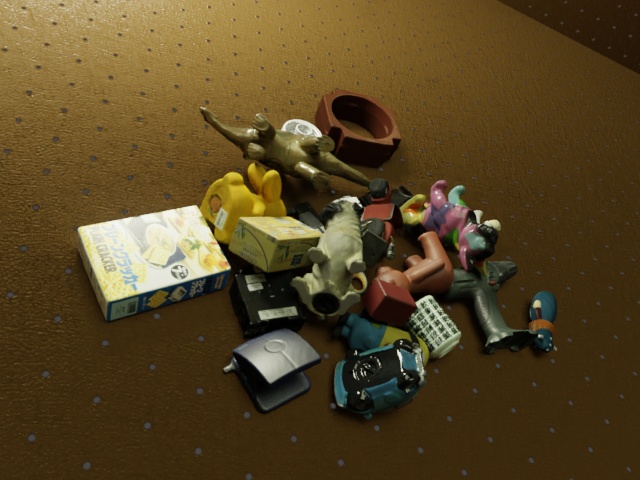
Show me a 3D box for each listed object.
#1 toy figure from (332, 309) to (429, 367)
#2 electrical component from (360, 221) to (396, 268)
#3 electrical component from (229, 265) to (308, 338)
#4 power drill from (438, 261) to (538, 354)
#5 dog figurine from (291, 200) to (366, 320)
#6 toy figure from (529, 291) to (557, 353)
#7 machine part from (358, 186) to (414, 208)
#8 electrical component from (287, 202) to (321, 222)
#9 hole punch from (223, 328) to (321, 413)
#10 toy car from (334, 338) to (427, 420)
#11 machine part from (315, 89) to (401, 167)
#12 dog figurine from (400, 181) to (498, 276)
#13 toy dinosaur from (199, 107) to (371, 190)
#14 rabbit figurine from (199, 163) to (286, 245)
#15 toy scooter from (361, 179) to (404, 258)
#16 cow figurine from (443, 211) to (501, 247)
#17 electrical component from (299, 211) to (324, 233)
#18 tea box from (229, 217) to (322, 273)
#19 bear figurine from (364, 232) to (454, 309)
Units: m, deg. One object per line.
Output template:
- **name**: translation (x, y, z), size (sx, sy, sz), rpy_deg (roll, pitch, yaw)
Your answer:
- **toy figure**: translation (0.114, 0.183, 0.981), size (0.180, 0.082, 0.089), rpy_deg (27, 41, 4)
- **electrical component**: translation (0.099, 0.010, 1.057), size (0.102, 0.045, 0.078), rpy_deg (39, 89, -5)
- **electrical component**: translation (-0.097, 0.104, 0.969), size (0.115, 0.058, 0.134), rpy_deg (-1, 52, -28)
- **power drill**: translation (0.376, 0.133, 1.148), size (0.232, 0.086, 0.207), rpy_deg (-2, 56, -25)
- **dog figurine**: translation (0.028, 0.033, 0.994), size (0.121, 0.172, 0.191), rpy_deg (25, 31, -5)
- **toy figure**: translation (0.488, 0.182, 1.172), size (0.064, 0.057, 0.154), rpy_deg (23, 50, 4)
- **machine part**: translation (0.160, -0.094, 1.278), size (0.139, 0.039, 0.084), rpy_deg (-21, 57, -35)
- **electrical component**: translation (-0.031, -0.055, 1.164), size (0.094, 0.021, 0.063), rpy_deg (-19, 61, -36)
- **hole punch**: translation (-0.073, 0.199, 0.877), size (0.142, 0.092, 0.116), rpy_deg (-21, 59, -33)
- **toy car**: translation (0.110, 0.239, 0.908), size (0.102, 0.162, 0.109), rpy_deg (55, 20, -38)
- **machine part**: translation (0.095, -0.287, 1.384), size (0.201, 0.087, 0.201), rpy_deg (7, 49, -21)
- **dog figurine**: translation (0.282, -0.011, 1.167), size (0.108, 0.191, 0.219), rpy_deg (15, 49, -44)
- **toy dinosaur**: translation (-0.042, -0.178, 1.152), size (0.471, 0.105, 0.199), rpy_deg (21, 3, -26)
- **rabbit figurine**: translation (-0.136, -0.068, 1.055), size (0.173, 0.162, 0.122), rpy_deg (13, 8, -44)
- **toy scooter**: translation (0.137, -0.031, 1.170), size (0.075, 0.135, 0.184), rpy_deg (-1, 58, 26)
- **cow figurine**: translation (0.362, -0.018, 1.282), size (0.167, 0.068, 0.098), rpy_deg (8, 54, -15)
- **electrical component**: translation (-0.002, -0.003, 1.108), size (0.075, 0.047, 0.119), rpy_deg (-25, 54, -35)
- **tea box**: translation (-0.076, 0.005, 0.999), size (0.098, 0.068, 0.169), rpy_deg (28, 16, 27)
- **bear figurine**: translation (0.167, 0.073, 1.081), size (0.196, 0.120, 0.132), rpy_deg (-9, 52, -24)
